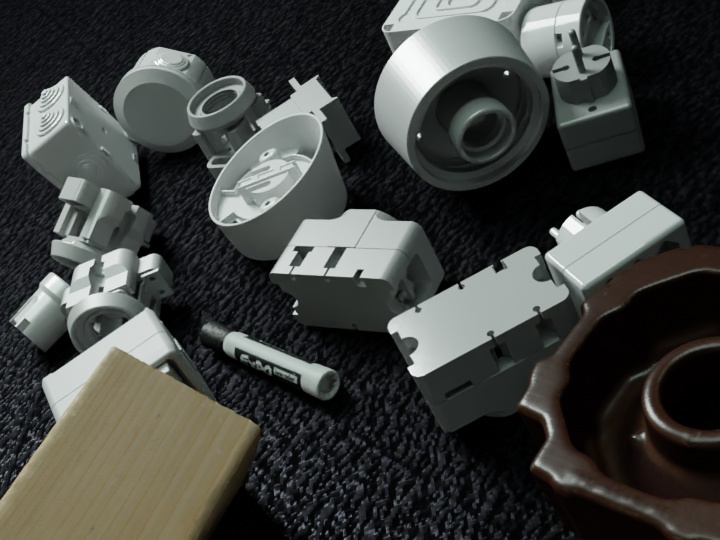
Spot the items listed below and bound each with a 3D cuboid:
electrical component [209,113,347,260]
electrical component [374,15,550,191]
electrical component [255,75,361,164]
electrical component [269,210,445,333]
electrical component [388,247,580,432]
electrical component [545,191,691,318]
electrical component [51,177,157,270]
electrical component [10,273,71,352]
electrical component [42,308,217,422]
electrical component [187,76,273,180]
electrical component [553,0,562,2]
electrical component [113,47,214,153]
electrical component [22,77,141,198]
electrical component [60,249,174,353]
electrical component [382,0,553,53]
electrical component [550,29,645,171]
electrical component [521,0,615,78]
[{"bbox_3d":[-0.059,-0.057,0.754,0.099,0.064,0.099,-17,40,15],"label":"electrical component"},{"bbox_3d":[0.070,-0.101,0.693,0.108,0.108,0.060,-29,44,1],"label":"electrical component"},{"bbox_3d":[-0.042,-0.107,0.819,0.064,0.042,0.081,-34,37,-1],"label":"electrical component"},{"bbox_3d":[0.000,0.000,0.665,0.089,0.050,0.055,3,48,34],"label":"electrical component"},{"bbox_3d":[0.070,0.039,0.571,0.089,0.055,0.050,-28,38,1],"label":"electrical component"},{"bbox_3d":[0.134,-0.010,0.594,0.066,0.047,0.076,-34,38,-5],"label":"electrical component"},{"bbox_3d":[-0.195,-0.026,0.802,0.058,0.078,0.057,10,74,39],"label":"electrical component"},{"bbox_3d":[-0.226,0.031,0.781,0.046,0.040,0.040,-49,42,-14],"label":"electrical component"},{"bbox_3d":[-0.143,0.082,0.653,0.096,0.061,0.061,-35,38,-7],"label":"electrical component"},{"bbox_3d":[-0.101,-0.116,0.853,0.058,0.057,0.078,1,47,33],"label":"electrical component"},{"bbox_3d":[0.159,-0.247,0.821,0.083,0.075,0.047,-43,40,-17],"label":"electrical component"},{"bbox_3d":[-0.162,-0.144,0.906,0.080,0.080,0.051,-13,35,20],"label":"electrical component"},{"bbox_3d":[-0.227,-0.101,0.883,0.048,0.100,0.099,-36,37,12],"label":"electrical component"},{"bbox_3d":[-0.168,0.027,0.735,0.078,0.058,0.057,-21,36,10],"label":"electrical component"},{"bbox_3d":[0.085,-0.182,0.810,0.113,0.057,0.078,2,48,34],"label":"electrical component"},{"bbox_3d":[0.145,-0.116,0.682,0.047,0.076,0.065,-15,40,18],"label":"electrical component"},{"bbox_3d":[0.145,-0.161,0.753,0.047,0.055,0.055,0,47,38],"label":"electrical component"}]
